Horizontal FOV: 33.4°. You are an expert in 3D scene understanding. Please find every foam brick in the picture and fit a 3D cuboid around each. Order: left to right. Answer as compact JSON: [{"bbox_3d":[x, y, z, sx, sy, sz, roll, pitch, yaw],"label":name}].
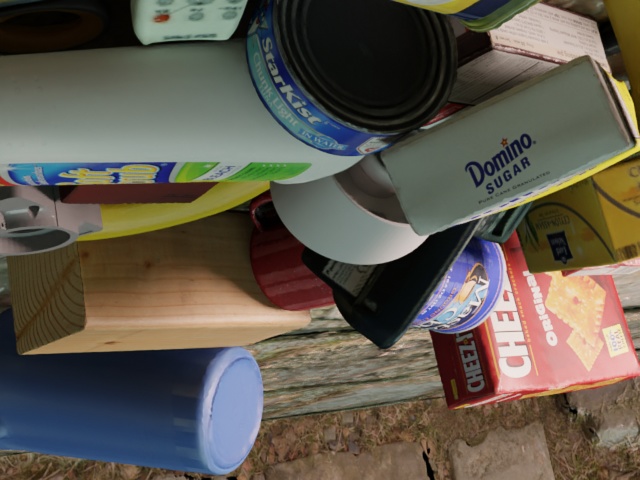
[{"bbox_3d":[-0.094,-0.050,0.554,0.078,0.051,0.053,-2,165,-33],"label":"foam brick"}]

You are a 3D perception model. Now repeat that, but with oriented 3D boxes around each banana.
[{"bbox_3d":[-0.108,-0.028,0.667,0.197,0.037,0.069,-10,168,-3],"label":"banana"}]

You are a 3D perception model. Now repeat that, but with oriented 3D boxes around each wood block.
[{"bbox_3d":[-0.115,0.031,0.794,0.205,0.090,0.091,3,162,-45],"label":"wood block"}]

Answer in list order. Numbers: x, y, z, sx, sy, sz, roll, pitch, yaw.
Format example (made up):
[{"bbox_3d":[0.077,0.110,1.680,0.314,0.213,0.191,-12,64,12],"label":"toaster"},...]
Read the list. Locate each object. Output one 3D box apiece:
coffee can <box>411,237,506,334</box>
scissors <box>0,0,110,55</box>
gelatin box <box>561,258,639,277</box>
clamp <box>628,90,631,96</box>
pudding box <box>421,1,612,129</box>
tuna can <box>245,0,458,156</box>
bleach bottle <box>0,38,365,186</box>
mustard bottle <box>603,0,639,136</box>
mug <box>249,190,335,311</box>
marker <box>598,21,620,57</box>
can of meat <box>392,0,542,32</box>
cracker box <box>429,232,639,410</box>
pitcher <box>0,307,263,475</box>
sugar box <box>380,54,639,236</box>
[{"bbox_3d":[0.082,0.022,0.880,0.103,0.103,0.140,-17,165,26],"label":"coffee can"},{"bbox_3d":[-0.173,-0.084,0.429,0.202,0.016,0.096,-13,167,10],"label":"scissors"},{"bbox_3d":[0.246,-0.007,0.946,0.089,0.073,0.030,-1,163,-32],"label":"gelatin box"},{"bbox_3d":[0.189,-0.073,0.657,0.165,0.036,0.209,-22,174,33],"label":"clamp"},{"bbox_3d":[0.083,-0.090,0.553,0.090,0.039,0.113,-25,163,41],"label":"pudding box"},{"bbox_3d":[0.013,-0.079,0.444,0.086,0.086,0.034,-3,167,-29],"label":"tuna can"},{"bbox_3d":[-0.106,-0.051,0.457,0.250,0.068,0.103,-7,179,-28],"label":"bleach bottle"},{"bbox_3d":[0.170,-0.052,0.442,0.096,0.191,0.058,0,163,-38],"label":"mustard bottle"},{"bbox_3d":[-0.005,0.001,0.784,0.082,0.093,0.117,-15,136,40],"label":"mug"},{"bbox_3d":[0.124,-0.095,0.606,0.020,0.020,0.121,3,161,-45],"label":"marker"},{"bbox_3d":[0.052,-0.120,0.367,0.083,0.057,0.102,3,161,-38],"label":"can of meat"},{"bbox_3d":[0.199,0.066,1.015,0.213,0.164,0.072,0,160,-39],"label":"cracker box"},{"bbox_3d":[-0.172,0.127,0.941,0.243,0.149,0.144,4,169,25],"label":"pitcher"},{"bbox_3d":[0.098,-0.042,0.492,0.093,0.048,0.176,-24,179,20],"label":"sugar box"}]
